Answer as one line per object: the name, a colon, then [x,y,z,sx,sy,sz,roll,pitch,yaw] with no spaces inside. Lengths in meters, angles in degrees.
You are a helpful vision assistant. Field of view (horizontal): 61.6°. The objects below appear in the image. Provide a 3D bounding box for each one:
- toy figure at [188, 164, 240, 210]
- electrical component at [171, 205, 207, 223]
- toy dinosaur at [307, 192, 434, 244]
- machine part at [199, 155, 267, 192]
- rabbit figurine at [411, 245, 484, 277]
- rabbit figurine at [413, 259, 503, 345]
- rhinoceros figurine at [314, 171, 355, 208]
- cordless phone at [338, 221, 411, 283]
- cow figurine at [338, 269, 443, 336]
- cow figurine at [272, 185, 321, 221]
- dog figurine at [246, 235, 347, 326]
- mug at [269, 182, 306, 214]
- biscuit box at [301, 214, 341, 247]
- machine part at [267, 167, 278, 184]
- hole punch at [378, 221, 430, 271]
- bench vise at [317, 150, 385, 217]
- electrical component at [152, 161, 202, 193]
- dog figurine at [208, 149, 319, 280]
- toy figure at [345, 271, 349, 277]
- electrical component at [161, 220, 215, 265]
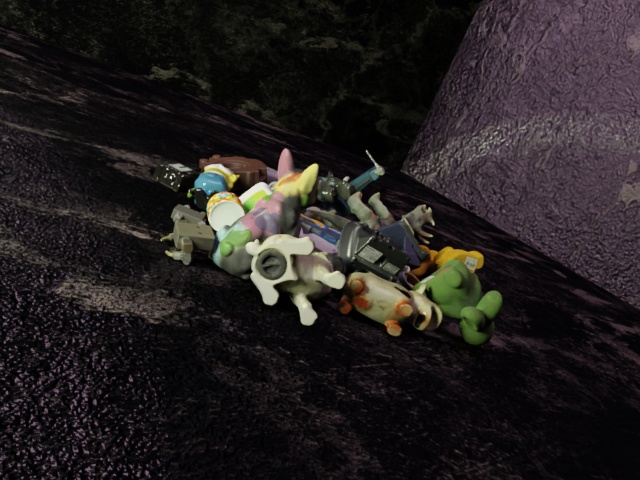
toy figure: [-0.240,-0.113,1.187,0.082,0.089,0.180,35,21,-16]
electrical component: [-0.253,-0.044,1.041,0.063,0.021,0.094,23,15,-7]
toy dinosaur: [0.138,-0.019,1.378,0.405,0.131,0.192,-13,57,-47]
machine part: [-0.218,-0.169,1.357,0.179,0.056,0.179,5,21,-2]
rabbit figurine: [0.307,0.072,1.384,0.162,0.121,0.173,8,7,-20]
rabbit figurine: [0.291,0.127,1.051,0.170,0.121,0.159,56,-16,1]
rhinoceros figurine: [0.001,-0.134,1.417,0.191,0.073,0.112,14,38,31]
cordless phone: [0.087,0.001,1.081,0.146,0.088,0.184,28,20,-31]
cow figurine: [0.133,0.114,0.988,0.195,0.085,0.127,23,21,-3]
cow figurine: [-0.080,-0.086,1.358,0.167,0.068,0.098,25,20,17]
dog figurine: [-0.040,0.042,0.910,0.172,0.121,0.190,47,7,-8]
mug: [-0.081,-0.085,1.279,0.110,0.107,0.081,22,14,5]
biscuit box: [-0.002,-0.004,1.212,0.203,0.059,0.063,26,15,5]
machine part: [-0.127,-0.155,1.505,0.243,0.079,0.079,23,15,-8]
hole punch: [0.169,0.032,1.250,0.092,0.142,0.115,-44,103,-35]
bench vise: [0.090,-0.141,1.528,0.129,0.240,0.224,51,29,-6]
electrical component: [-0.322,-0.149,1.240,0.075,0.047,0.119,26,15,7]
dog figurine: [-0.084,-0.048,0.942,0.109,0.219,0.191,29,15,31]
toy figure: [0.060,0.070,1.073,0.154,0.058,0.064,14,48,-40]
electrical component: [-0.218,0.000,0.890,0.078,0.045,0.102,6,24,-30]
